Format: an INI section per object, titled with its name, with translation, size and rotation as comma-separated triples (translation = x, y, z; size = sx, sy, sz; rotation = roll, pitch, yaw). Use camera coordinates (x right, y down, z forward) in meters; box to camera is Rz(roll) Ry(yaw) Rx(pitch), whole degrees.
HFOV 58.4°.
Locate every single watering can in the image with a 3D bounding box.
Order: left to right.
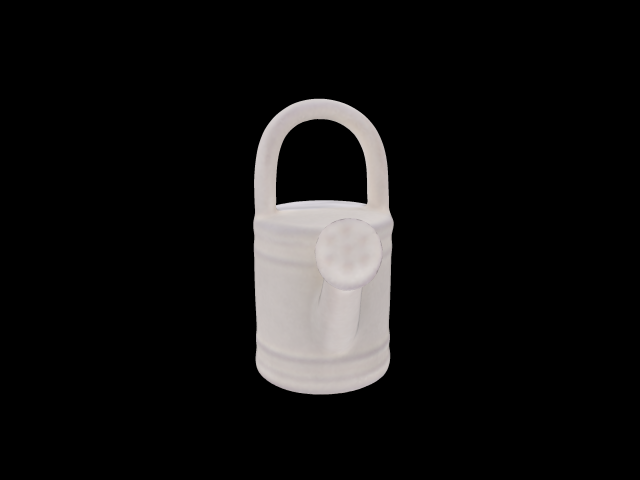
[watering can]
translation = 0.006, 0.001, 0.400
size = 0.101, 0.194, 0.172
rotation = -9, 17, -30
